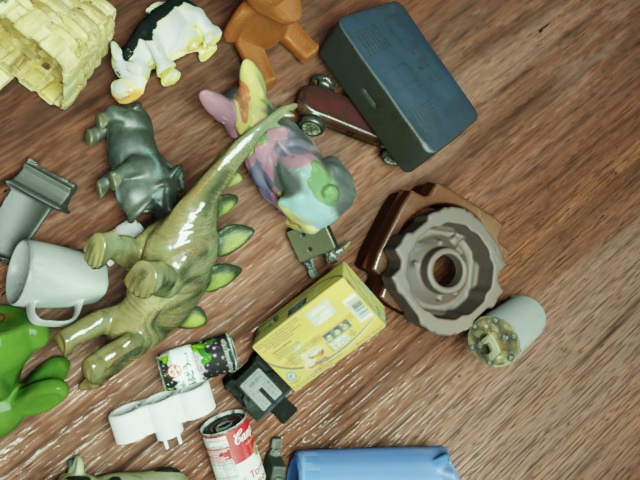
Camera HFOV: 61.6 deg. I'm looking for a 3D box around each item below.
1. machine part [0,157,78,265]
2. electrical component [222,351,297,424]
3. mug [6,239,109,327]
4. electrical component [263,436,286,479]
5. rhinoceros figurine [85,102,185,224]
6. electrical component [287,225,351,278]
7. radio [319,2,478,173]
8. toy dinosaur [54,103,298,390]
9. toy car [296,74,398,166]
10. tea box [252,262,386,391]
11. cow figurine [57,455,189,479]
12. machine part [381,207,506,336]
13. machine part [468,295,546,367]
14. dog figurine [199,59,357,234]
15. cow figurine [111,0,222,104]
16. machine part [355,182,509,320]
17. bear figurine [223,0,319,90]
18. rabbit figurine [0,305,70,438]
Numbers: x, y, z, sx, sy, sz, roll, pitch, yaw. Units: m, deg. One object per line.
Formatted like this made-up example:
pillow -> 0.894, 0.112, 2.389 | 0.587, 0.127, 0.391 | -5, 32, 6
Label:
machine part -> -0.384, -0.031, 0.699 | 0.084, 0.039, 0.139 | 34, 80, -20
electrical component -> -0.080, 0.226, 0.788 | 0.075, 0.048, 0.119 | -39, 100, -11
mug -> -0.325, 0.056, 0.679 | 0.107, 0.081, 0.110 | 11, 46, -45
electrical component -> -0.067, 0.340, 0.785 | 0.021, 0.063, 0.094 | 12, 87, -16
rhinoceros figurine -> -0.238, -0.089, 0.717 | 0.112, 0.073, 0.190 | -19, 86, -42
electrical component -> -0.003, -0.003, 0.808 | 0.078, 0.045, 0.102 | -28, 97, 15
radio -> 0.118, -0.227, 0.788 | 0.131, 0.073, 0.229 | -34, 89, -29
toy dinosaur -> -0.181, 0.028, 0.659 | 0.105, 0.198, 0.471 | 44, 114, 16
toy car -> 0.058, -0.177, 0.815 | 0.202, 0.053, 0.089 | 18, 66, -17
tea box -> -0.001, 0.123, 0.765 | 0.169, 0.068, 0.098 | -37, 102, 15
cow figurine -> -0.270, 0.340, 0.709 | 0.195, 0.127, 0.085 | 9, 90, -30
machine part -> 0.175, 0.043, 0.765 | 0.179, 0.056, 0.179 | 0, 90, -16
machine part -> 0.294, 0.137, 0.835 | 0.243, 0.079, 0.079 | -11, 96, -54
dog figurine -> -0.061, -0.128, 0.723 | 0.108, 0.192, 0.219 | -40, 117, -5
cow figurine -> -0.225, -0.259, 0.723 | 0.167, 0.068, 0.098 | -39, 96, -15
machine part -> 0.173, 0.028, 0.837 | 0.201, 0.087, 0.201 | 29, 82, -15
bear figurine -> -0.055, -0.296, 0.705 | 0.120, 0.196, 0.132 | -39, 102, -15
rabbit figurine -> -0.402, 0.172, 0.676 | 0.159, 0.121, 0.170 | 2, 109, -23
